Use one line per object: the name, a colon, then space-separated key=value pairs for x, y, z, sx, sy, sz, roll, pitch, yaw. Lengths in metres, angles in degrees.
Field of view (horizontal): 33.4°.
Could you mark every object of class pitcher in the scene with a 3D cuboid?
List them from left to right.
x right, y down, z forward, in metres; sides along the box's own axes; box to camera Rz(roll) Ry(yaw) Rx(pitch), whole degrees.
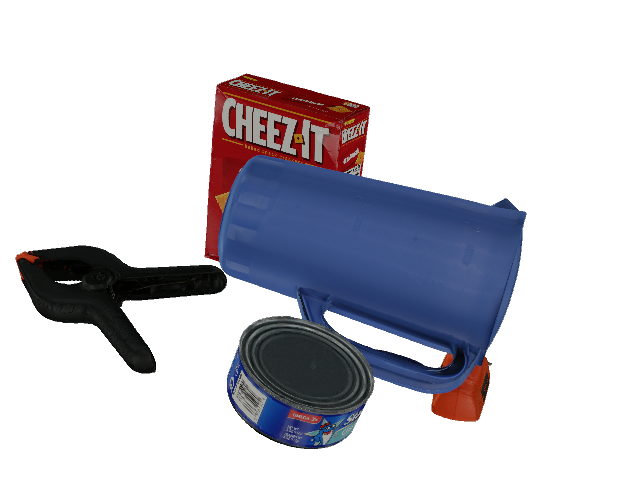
pitcher: x=0.039 y=0.018 z=0.889 sx=0.243 sy=0.145 sz=0.149 roll=16 pitch=18 yaw=9

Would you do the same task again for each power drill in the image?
power drill: x=0.153 y=0.090 z=1.104 sx=0.057 sy=0.188 sz=0.184 roll=11 pitch=27 yaw=13

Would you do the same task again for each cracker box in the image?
cracker box: x=-0.042 y=-0.061 z=1.199 sx=0.164 sy=0.214 sz=0.072 roll=18 pitch=28 yaw=24

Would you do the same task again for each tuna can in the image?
tuna can: x=-0.013 y=0.086 z=0.648 sx=0.086 sy=0.034 sz=0.086 roll=16 pitch=30 yaw=-10

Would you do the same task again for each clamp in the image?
clamp: x=-0.164 y=0.038 z=0.858 sx=0.172 sy=0.039 sz=0.120 roll=24 pitch=38 yaw=25
